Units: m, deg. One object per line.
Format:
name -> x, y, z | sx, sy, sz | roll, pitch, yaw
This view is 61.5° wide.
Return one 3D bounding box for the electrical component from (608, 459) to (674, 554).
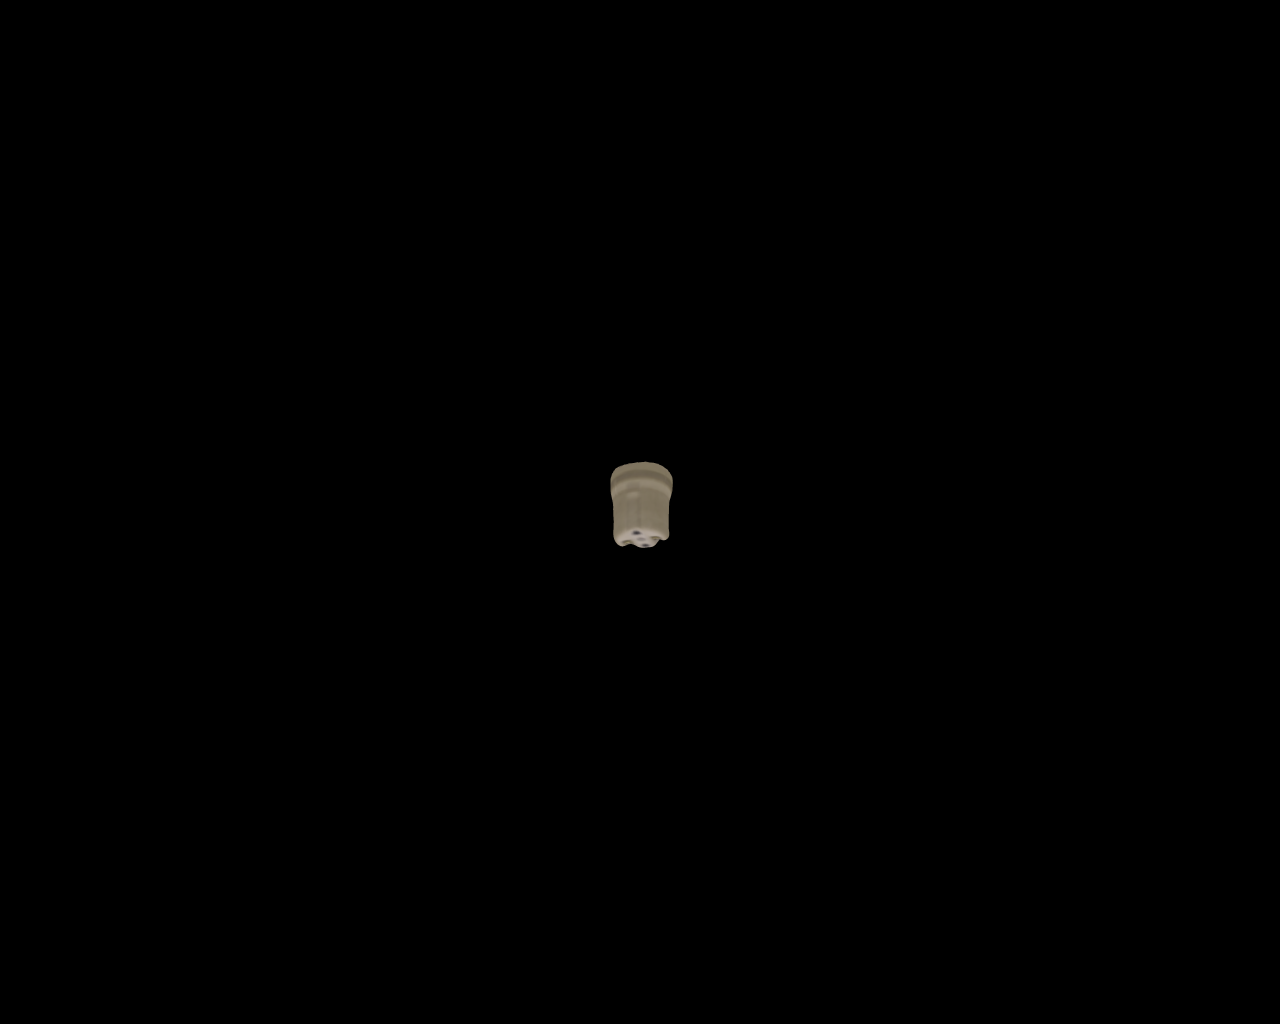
electrical component -> 0.001, -0.003, 0.650 | 0.040, 0.046, 0.040 | 0, -31, 0
